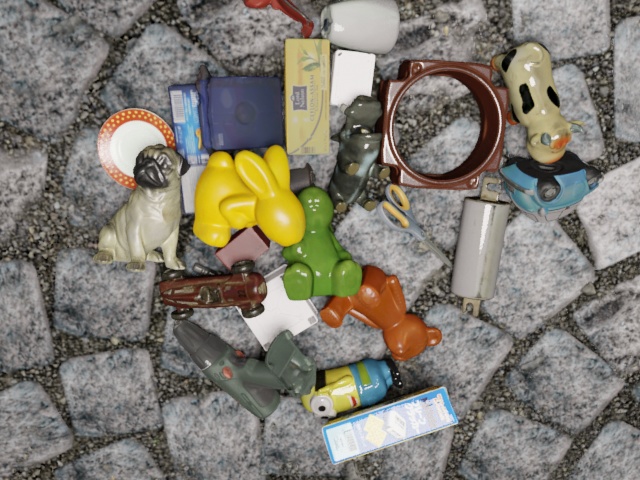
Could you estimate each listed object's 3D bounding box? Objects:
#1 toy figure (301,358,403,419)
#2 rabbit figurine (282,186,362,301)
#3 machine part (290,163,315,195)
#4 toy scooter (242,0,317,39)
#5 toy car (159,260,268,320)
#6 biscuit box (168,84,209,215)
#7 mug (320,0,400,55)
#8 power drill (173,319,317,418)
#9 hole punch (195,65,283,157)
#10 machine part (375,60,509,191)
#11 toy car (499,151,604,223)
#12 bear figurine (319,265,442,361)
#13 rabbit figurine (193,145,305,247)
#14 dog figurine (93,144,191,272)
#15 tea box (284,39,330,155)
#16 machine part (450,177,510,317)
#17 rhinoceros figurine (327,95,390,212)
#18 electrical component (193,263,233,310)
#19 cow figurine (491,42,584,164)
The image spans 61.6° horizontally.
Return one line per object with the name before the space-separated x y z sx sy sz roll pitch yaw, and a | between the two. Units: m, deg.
toy figure | 0.053 0.261 0.962 0.180 0.089 0.082 -19 105 -8
rabbit figurine | -0.002 -0.003 0.858 0.121 0.159 0.170 -3 98 -4
machine part | -0.073 -0.084 0.899 0.139 0.039 0.084 -19 95 2
toy scooter | -0.024 -0.390 0.816 0.184 0.075 0.135 -36 103 7
toy car | -0.181 0.085 0.878 0.202 0.053 0.089 -5 106 20
biscuit box | -0.198 -0.145 0.863 0.059 0.063 0.202 -4 102 -2
mug | 0.057 -0.337 0.811 0.107 0.081 0.109 -9 115 -23
power drill | -0.121 0.206 0.894 0.207 0.086 0.231 -22 114 37
hole punch | -0.119 -0.192 0.818 0.116 0.092 0.142 -16 112 -44
machine part | 0.193 -0.184 0.871 0.202 0.087 0.200 3 102 -4
toy car | 0.385 -0.084 0.907 0.162 0.109 0.102 -12 126 -13
bear figurine | 0.111 0.144 0.920 0.120 0.132 0.195 -31 100 31
rabbit figurine | -0.089 -0.059 0.791 0.173 0.122 0.162 27 118 29
dog figurine | -0.283 -0.055 0.849 0.173 0.121 0.190 7 95 28
tea box | -0.022 -0.220 0.841 0.068 0.098 0.169 -2 101 -5
machine part | 0.273 0.013 0.925 0.079 0.079 0.243 4 102 -5
rhinoceros figurine | 0.059 -0.131 0.847 0.073 0.112 0.190 -2 132 -16
electrical component | -0.185 0.083 0.934 0.094 0.021 0.063 28 98 -9
cow figurine | 0.348 -0.216 0.854 0.085 0.127 0.194 -19 101 3
